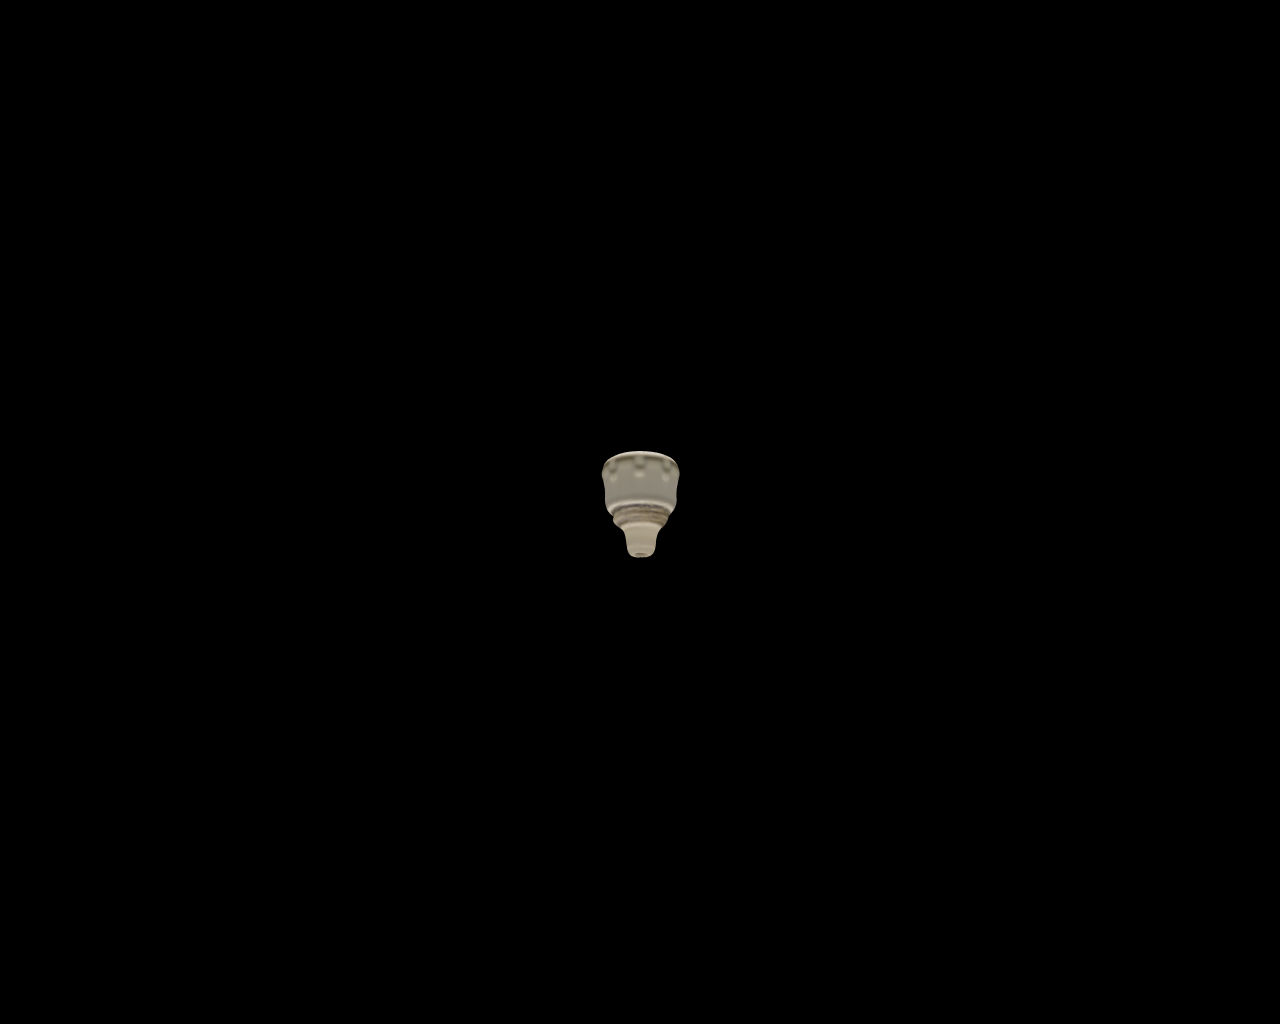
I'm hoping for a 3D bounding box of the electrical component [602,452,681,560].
[{"bbox_3d":[0.001,-0.003,0.650,0.048,0.062,0.048,0,-16,0],"label":"electrical component"}]
